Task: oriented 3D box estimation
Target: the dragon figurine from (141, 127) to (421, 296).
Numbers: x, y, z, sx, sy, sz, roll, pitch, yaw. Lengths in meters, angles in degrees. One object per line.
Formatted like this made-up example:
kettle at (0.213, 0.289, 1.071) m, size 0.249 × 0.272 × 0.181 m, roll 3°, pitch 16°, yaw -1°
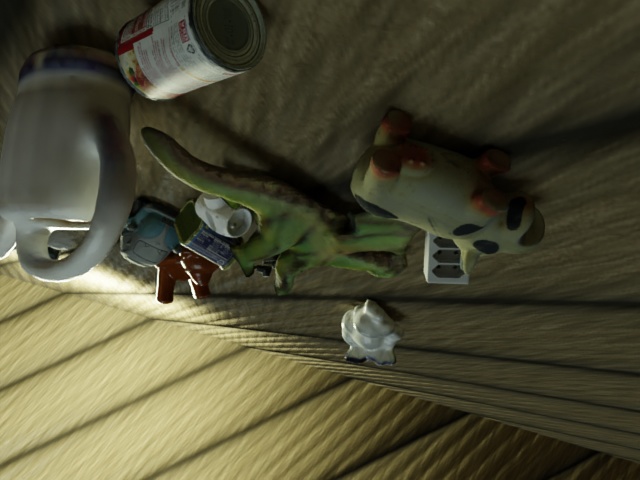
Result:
dragon figurine at (0.002, -0.031, 0.625) m, size 0.242 × 0.124 × 0.404 m, roll -10°, pitch 153°, yaw 20°

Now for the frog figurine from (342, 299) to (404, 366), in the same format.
frog figurine at (0.109, 0.180, 1.101) m, size 0.138 × 0.125 × 0.156 m, roll 15°, pitch 125°, yaw 33°

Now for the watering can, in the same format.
watering can at (-0.282, -0.071, 0.534) m, size 0.347 × 0.226 × 0.103 m, roll -2°, pitch 170°, yaw 43°
